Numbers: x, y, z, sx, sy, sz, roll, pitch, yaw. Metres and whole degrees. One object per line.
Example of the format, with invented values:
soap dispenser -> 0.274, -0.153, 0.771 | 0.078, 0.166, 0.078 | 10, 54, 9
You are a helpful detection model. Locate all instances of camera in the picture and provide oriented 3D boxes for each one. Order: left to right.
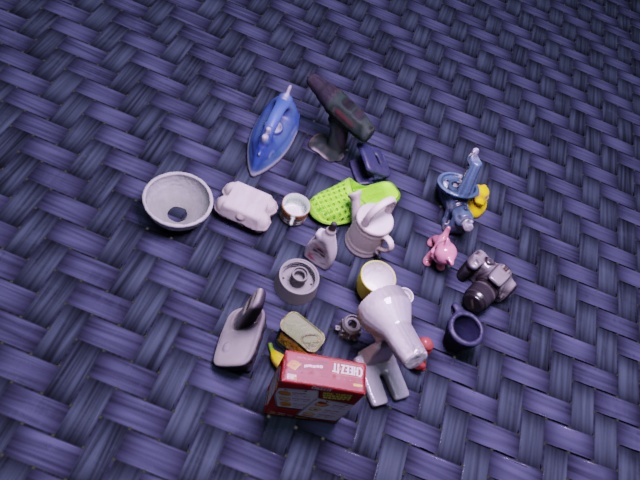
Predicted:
camera -> 0.421, 0.111, 1.483 | 0.143, 0.100, 0.137 | 44, 57, 13

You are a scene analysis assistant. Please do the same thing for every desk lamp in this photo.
desk lamp -> 0.154, 0.230, 1.258 | 0.118, 0.213, 0.203 | -11, 61, -22

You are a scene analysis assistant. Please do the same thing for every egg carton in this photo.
egg carton -> -0.187, -0.083, 1.450 | 0.150, 0.069, 0.107 | 23, 54, -1

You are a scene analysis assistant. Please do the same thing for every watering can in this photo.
watering can -> 0.129, -0.049, 1.444 | 0.172, 0.194, 0.101 | 34, 55, 7

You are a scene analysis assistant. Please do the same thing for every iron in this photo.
iron -> -0.130, -0.303, 1.566 | 0.118, 0.141, 0.258 | 21, 55, -2

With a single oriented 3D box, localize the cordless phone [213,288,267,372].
cordless phone -> -0.160, 0.189, 1.210 | 0.094, 0.185, 0.147 | 16, 55, -6

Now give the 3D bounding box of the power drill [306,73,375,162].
power drill -> 0.037, -0.325, 1.588 | 0.229, 0.208, 0.076 | 36, 55, 8

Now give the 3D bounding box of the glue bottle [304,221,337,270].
glue bottle -> 0.013, 0.005, 1.388 | 0.078, 0.173, 0.037 | 31, 55, 5

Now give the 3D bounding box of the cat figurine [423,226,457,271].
cat figurine -> 0.324, 0.022, 1.502 | 0.067, 0.117, 0.128 | 20, 55, -3

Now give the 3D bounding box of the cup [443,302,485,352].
cup -> 0.332, 0.220, 1.390 | 0.092, 0.095, 0.117 | -7, 60, -20

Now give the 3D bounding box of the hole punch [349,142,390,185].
hole punch -> 0.148, -0.220, 1.624 | 0.101, 0.091, 0.108 | -7, 60, -20

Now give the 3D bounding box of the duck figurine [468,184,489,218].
duck figurine -> 0.458, -0.127, 1.658 | 0.077, 0.086, 0.104 | 20, 55, -3

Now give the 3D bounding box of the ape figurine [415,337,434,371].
ape figurine -> 0.234, 0.257, 1.339 | 0.076, 0.092, 0.078 | 34, 55, 7

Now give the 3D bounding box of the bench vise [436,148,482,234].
bench vise -> 0.402, -0.131, 1.562 | 0.122, 0.219, 0.207 | -14, 63, -23

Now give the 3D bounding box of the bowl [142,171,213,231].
bowl -> -0.346, -0.082, 1.399 | 0.167, 0.074, 0.167 | 8, 56, -11
